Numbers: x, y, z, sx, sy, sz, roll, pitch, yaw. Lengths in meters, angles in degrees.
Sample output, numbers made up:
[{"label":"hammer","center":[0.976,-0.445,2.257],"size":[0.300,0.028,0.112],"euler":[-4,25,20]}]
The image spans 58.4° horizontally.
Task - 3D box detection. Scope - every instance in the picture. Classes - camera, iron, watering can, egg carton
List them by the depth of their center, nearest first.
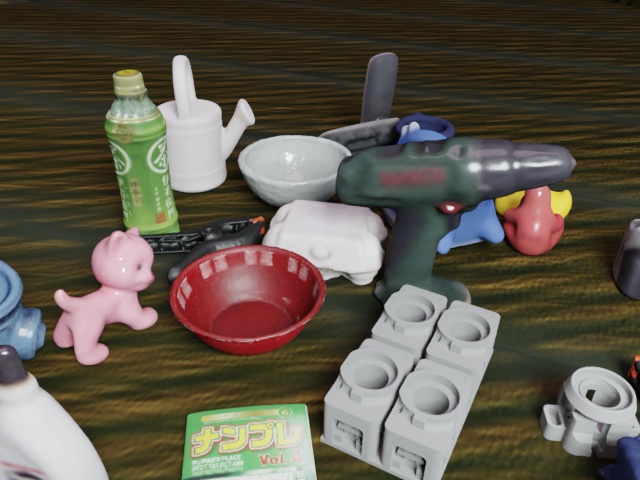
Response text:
[{"label":"camera","center":[0.422,0.036,0.643],"size":[0.143,0.101,0.137],"euler":[11,34,15]},{"label":"egg carton","center":[0.006,0.003,0.707],"size":[0.150,0.069,0.107],"euler":[6,33,7]},{"label":"iron","center":[0.148,-0.090,0.790],"size":[0.119,0.141,0.257],"euler":[-10,35,-17]},{"label":"watering can","center":[-0.191,-0.181,0.869],"size":[0.173,0.194,0.100],"euler":[-14,36,-22]}]

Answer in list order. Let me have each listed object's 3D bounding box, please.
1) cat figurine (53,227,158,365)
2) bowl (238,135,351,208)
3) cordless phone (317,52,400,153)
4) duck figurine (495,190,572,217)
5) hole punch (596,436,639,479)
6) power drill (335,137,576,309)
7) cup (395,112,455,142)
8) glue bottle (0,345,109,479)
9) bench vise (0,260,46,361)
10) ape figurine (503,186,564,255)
[{"label":"cat figurine","center":[-0.218,0.044,0.590],"size":[0.067,0.118,0.128],"euler":[19,37,26]},{"label":"bowl","center":[-0.035,-0.091,0.846],"size":[0.167,0.075,0.167],"euler":[1,33,0]},{"label":"cordless phone","center":[0.062,-0.207,0.927],"size":[0.148,0.185,0.093],"euler":[-18,37,-27]},{"label":"duck figurine","center":[0.311,-0.075,0.825],"size":[0.104,0.086,0.077],"euler":[8,34,11]},{"label":"hole punch","center":[0.269,0.187,0.413],"size":[0.108,0.091,0.101],"euler":[12,34,16]},{"label":"power drill","center":[0.129,-0.015,0.611],"size":[0.229,0.208,0.075],"euler":[8,33,10]},{"label":"cup","center":[0.161,-0.148,0.923],"size":[0.091,0.095,0.117],"euler":[-1,33,-4]},{"label":"glue bottle","center":[-0.197,0.137,0.395],"size":[0.078,0.173,0.037],"euler":[6,33,7]},{"label":"bench vise","center":[-0.369,0.041,0.495],"size":[0.208,0.220,0.121],"euler":[-18,38,-27]},{"label":"ape figurine","center":[0.282,-0.032,0.752],"size":[0.077,0.092,0.076],"euler":[17,36,22]}]
